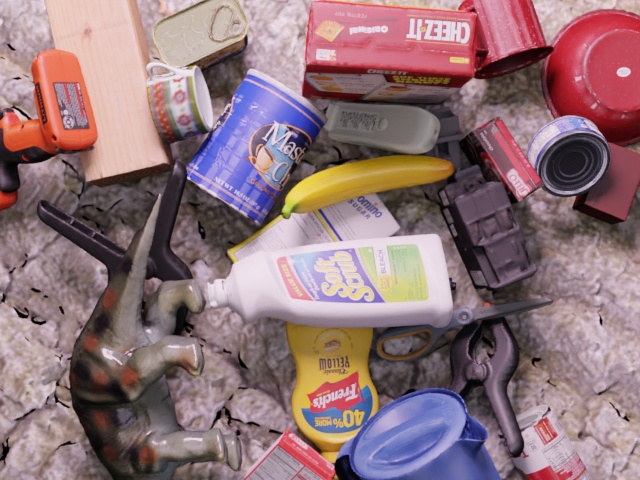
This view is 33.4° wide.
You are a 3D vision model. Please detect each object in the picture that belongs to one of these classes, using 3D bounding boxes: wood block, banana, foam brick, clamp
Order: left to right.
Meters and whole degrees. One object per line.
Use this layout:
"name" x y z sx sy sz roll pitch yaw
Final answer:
"wood block" -0.228 -0.170 1.168 0.091 0.090 0.206 -13 89 -1
"clamp" -0.185 0.019 1.151 0.164 0.036 0.210 -22 112 8
"banana" 0.043 -0.059 1.145 0.197 0.070 0.037 -17 125 -13
"clamp" 0.168 0.156 1.183 0.120 0.039 0.171 -3 66 22
"foam brick" 0.326 -0.064 1.201 0.053 0.051 0.078 22 87 0

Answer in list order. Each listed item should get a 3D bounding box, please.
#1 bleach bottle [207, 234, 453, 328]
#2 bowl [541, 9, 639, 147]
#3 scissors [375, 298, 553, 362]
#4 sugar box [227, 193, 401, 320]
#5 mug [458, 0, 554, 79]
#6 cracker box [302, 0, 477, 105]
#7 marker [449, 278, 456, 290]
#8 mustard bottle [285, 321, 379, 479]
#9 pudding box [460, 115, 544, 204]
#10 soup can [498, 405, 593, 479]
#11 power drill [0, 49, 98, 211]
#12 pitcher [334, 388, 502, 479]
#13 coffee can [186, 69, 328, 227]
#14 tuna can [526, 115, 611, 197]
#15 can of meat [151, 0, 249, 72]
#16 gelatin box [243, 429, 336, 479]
"bleach bottle" 0.008 0.054 1.132 0.250 0.068 0.102 -6 68 -5
"bowl" 0.335 -0.187 1.203 0.162 0.055 0.162 0 89 -1
"scissors" 0.144 0.070 1.179 0.202 0.016 0.096 -27 92 16
"sugar box" -0.008 0.002 1.193 0.176 0.048 0.093 -34 90 -6
"mug" 0.193 -0.231 1.177 0.117 0.093 0.081 -12 83 -36
"cracker box" 0.065 -0.192 1.115 0.164 0.214 0.072 3 89 -2
"marker" 0.094 0.045 1.207 0.121 0.020 0.020 7 88 -1
"mustard bottle" 0.016 0.169 1.182 0.096 0.058 0.191 -4 89 -6
"pudding box" 0.196 -0.084 1.167 0.039 0.113 0.090 -32 89 1
"soup can" 0.251 0.243 1.182 0.068 0.068 0.102 -30 89 -2
"power drill" -0.325 -0.137 1.136 0.188 0.057 0.184 -17 89 40
"pitcher" 0.133 0.288 1.127 0.145 0.149 0.242 -34 111 -10
"coffee can" -0.071 -0.100 1.164 0.103 0.103 0.140 33 88 -1
"tuna can" 0.269 -0.089 1.152 0.086 0.034 0.086 -5 125 -7
"can of meat" -0.129 -0.222 1.175 0.102 0.084 0.057 -26 89 -2
"gelatin box" -0.034 0.259 1.172 0.073 0.030 0.089 38 123 -1
